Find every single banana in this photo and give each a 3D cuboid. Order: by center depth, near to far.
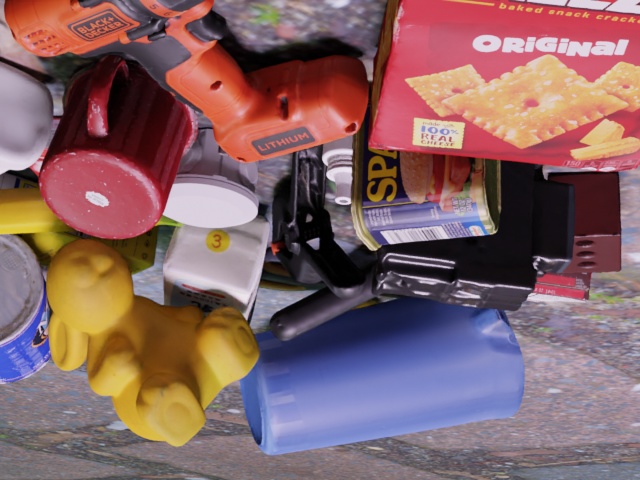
[{"bbox_3d":[-0.209,-0.025,0.844,0.197,0.037,0.070,-3,179,-28],"label":"banana"}]

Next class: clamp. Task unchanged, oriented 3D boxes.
[{"bbox_3d":[-0.005,0.001,0.812,0.039,0.120,0.171,-9,165,-11],"label":"clamp"},{"bbox_3d":[0.065,0.021,0.853,0.210,0.036,0.164,-28,179,35],"label":"clamp"}]

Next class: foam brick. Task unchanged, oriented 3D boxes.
[{"bbox_3d":[0.201,-0.012,0.806,0.053,0.051,0.078,-2,158,16],"label":"foam brick"}]

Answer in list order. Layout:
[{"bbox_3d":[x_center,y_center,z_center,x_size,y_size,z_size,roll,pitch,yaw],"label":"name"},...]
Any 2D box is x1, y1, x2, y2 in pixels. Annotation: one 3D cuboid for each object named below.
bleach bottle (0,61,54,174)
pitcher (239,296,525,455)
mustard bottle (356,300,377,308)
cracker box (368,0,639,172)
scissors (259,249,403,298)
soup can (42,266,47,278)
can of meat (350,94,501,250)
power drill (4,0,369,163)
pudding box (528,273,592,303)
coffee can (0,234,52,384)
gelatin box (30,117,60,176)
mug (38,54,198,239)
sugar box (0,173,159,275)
[{"bbox_3d":[-0.292,-0.063,0.776,0.102,0.068,0.251,23,155,-32],"label":"bleach bottle"},{"bbox_3d":[0.052,0.125,0.983,0.242,0.149,0.145,-10,-162,-14],"label":"pitcher"},{"bbox_3d":[-0.009,0.124,1.144,0.058,0.096,0.192,17,156,-31],"label":"mustard bottle"},{"bbox_3d":[0.117,-0.112,0.540,0.164,0.072,0.214,5,159,-2],"label":"cracker box"},{"bbox_3d":[0.021,0.037,1.024,0.201,0.016,0.096,6,159,-1],"label":"scissors"},{"bbox_3d":[-0.259,0.052,1.055,0.102,0.068,0.069,9,159,-10],"label":"soup can"},{"bbox_3d":[0.068,-0.049,0.675,0.084,0.102,0.057,-5,157,20],"label":"can of meat"},{"bbox_3d":[-0.052,-0.115,0.598,0.185,0.057,0.187,-9,153,35],"label":"power drill"},{"bbox_3d":[0.165,0.028,0.897,0.090,0.039,0.113,9,175,-9],"label":"pudding box"},{"bbox_3d":[-0.278,0.058,0.905,0.102,0.103,0.140,7,160,-5],"label":"coffee can"},{"bbox_3d":[-0.172,-0.062,0.793,0.089,0.030,0.073,0,158,11],"label":"gelatin box"},{"bbox_3d":[-0.132,-0.063,0.684,0.093,0.081,0.117,9,138,1],"label":"mug"},{"bbox_3d":[-0.238,-0.010,0.922,0.176,0.048,0.094,17,156,-31],"label":"sugar box"}]
